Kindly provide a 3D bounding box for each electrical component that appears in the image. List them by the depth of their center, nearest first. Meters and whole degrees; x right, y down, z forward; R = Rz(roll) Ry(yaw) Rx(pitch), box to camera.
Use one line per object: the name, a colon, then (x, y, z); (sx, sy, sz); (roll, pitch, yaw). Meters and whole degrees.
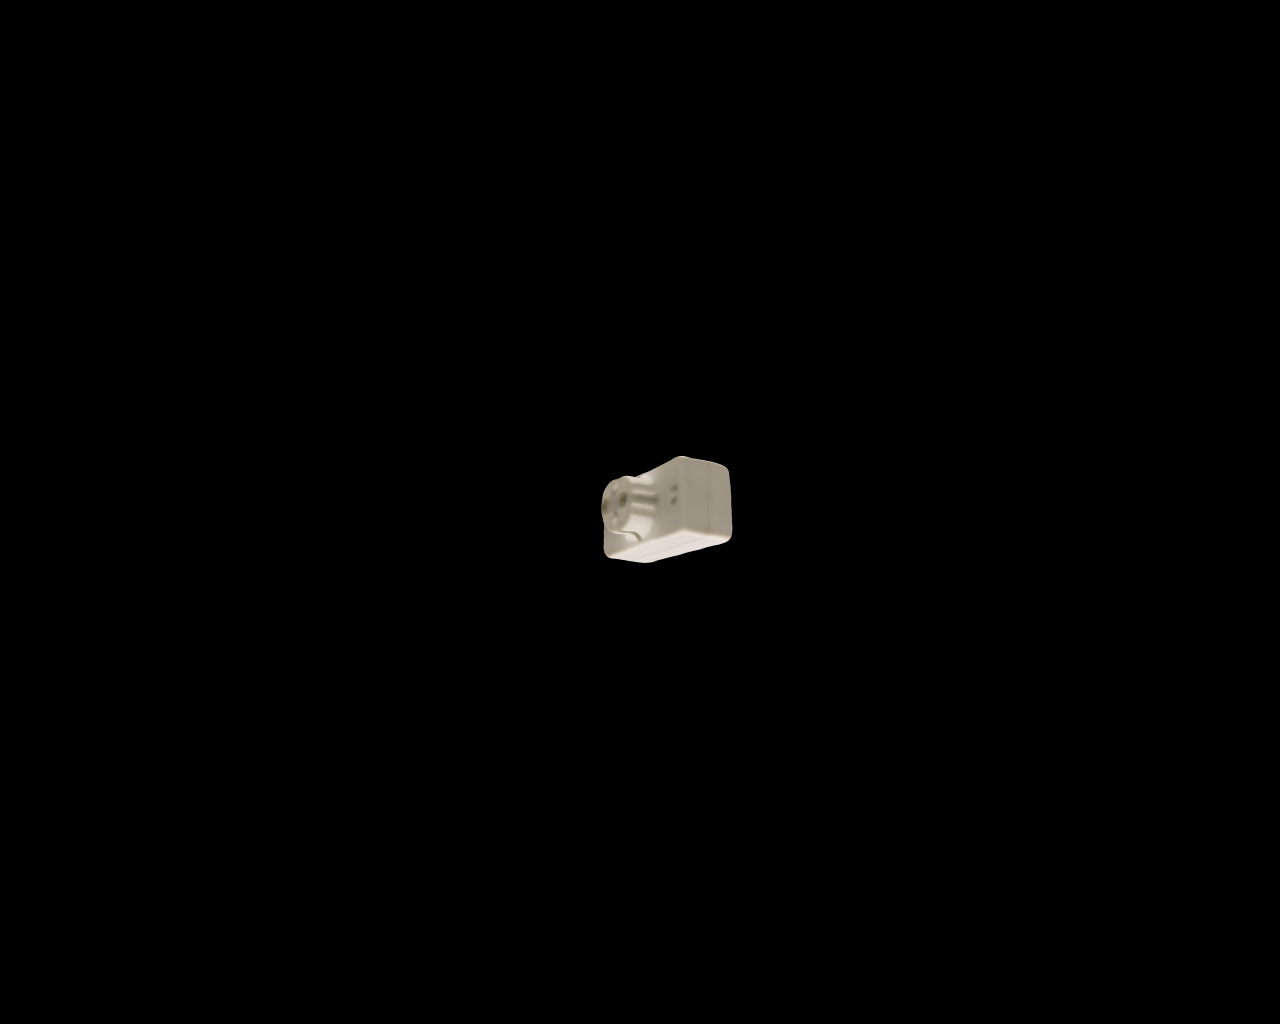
electrical component: (0.001, -0.003, 0.650); (0.076, 0.047, 0.083); (11, -19, -34)
